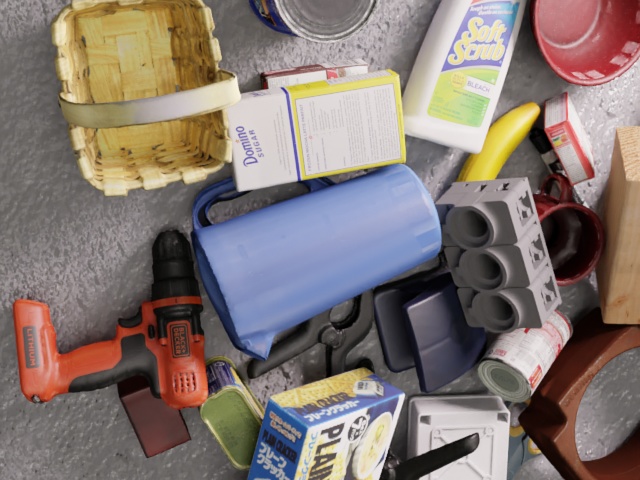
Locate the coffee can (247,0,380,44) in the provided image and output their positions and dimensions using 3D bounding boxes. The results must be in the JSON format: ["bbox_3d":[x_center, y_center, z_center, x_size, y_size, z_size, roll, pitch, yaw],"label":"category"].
[{"bbox_3d":[-0.010,-0.244,1.020,0.102,0.140,0.103,-4,105,-14],"label":"coffee can"}]

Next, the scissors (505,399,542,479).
[{"bbox_3d":[0.216,0.263,1.276,0.202,0.016,0.096,-46,108,0],"label":"scissors"}]

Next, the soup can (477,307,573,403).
[{"bbox_3d":[0.229,0.123,1.193,0.102,0.069,0.068,-48,114,-32],"label":"soup can"}]

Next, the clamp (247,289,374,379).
[{"bbox_3d":[-0.002,0.104,1.168,0.120,0.039,0.171,19,96,-24],"label":"clamp"}]

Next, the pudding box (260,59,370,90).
[{"bbox_3d":[-0.001,-0.135,1.105,0.113,0.039,0.090,-9,108,-9],"label":"pudding box"}]

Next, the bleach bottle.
[{"bbox_3d":[0.156,-0.222,1.111,0.102,0.068,0.251,14,98,-19],"label":"bleach bottle"}]

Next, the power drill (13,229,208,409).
[{"bbox_3d":[-0.211,0.087,1.081,0.187,0.057,0.184,-7,78,-5],"label":"power drill"}]

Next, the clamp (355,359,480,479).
[{"bbox_3d":[0.072,0.248,1.200,0.036,0.165,0.210,-11,134,-52],"label":"clamp"}]

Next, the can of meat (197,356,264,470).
[{"bbox_3d":[-0.094,0.185,1.140,0.057,0.084,0.102,-32,110,-4],"label":"can of meat"}]

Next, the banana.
[{"bbox_3d":[0.182,-0.063,1.175,0.069,0.037,0.198,10,104,-35],"label":"banana"}]

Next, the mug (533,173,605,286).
[{"bbox_3d":[0.255,-0.016,1.178,0.093,0.081,0.117,-1,105,-15],"label":"mug"}]

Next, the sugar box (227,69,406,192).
[{"bbox_3d":[-0.006,-0.110,1.066,0.176,0.048,0.093,-9,109,-5],"label":"sugar box"}]

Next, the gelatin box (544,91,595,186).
[{"bbox_3d":[0.269,-0.110,1.155,0.030,0.089,0.073,-22,112,21],"label":"gelatin box"}]

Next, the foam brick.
[{"bbox_3d":[-0.177,0.181,1.135,0.051,0.053,0.078,-23,110,-8],"label":"foam brick"}]

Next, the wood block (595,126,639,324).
[{"bbox_3d":[0.353,-0.013,1.136,0.090,0.090,0.206,0,132,6],"label":"wood block"}]

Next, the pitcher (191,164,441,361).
[{"bbox_3d":[-0.007,0.001,1.101,0.242,0.145,0.149,-22,121,-12],"label":"pitcher"}]

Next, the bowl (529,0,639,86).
[{"bbox_3d":[0.278,-0.247,1.131,0.161,0.055,0.162,-8,108,-24],"label":"bowl"}]

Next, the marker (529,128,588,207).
[{"bbox_3d":[0.269,-0.075,1.200,0.020,0.020,0.121,-36,110,-3],"label":"marker"}]
